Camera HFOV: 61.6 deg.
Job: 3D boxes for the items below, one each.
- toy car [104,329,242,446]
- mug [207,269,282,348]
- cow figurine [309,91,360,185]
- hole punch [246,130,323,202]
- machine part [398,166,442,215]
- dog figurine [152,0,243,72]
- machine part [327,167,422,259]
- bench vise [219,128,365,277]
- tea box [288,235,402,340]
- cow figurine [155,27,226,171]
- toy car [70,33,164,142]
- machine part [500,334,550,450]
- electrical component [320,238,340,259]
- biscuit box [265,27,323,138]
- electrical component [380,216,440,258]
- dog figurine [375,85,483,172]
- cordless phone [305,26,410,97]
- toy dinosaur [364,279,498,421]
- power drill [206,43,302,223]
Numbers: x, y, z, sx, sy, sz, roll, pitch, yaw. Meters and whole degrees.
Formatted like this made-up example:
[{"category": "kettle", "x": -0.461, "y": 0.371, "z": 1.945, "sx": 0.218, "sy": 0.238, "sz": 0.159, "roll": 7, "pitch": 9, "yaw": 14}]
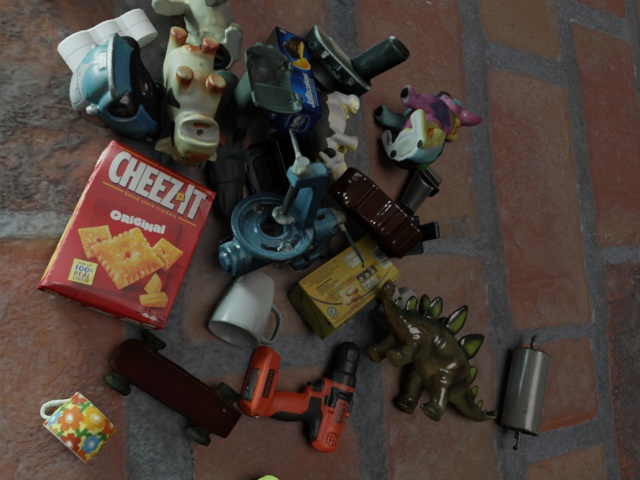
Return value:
[{"category": "toy car", "x": -0.201, "y": 0.208, "z": 0.754, "sx": 0.202, "sy": 0.053, "sz": 0.089, "roll": 39, "pitch": 71, "yaw": -19}, {"category": "mug", "x": -0.102, "y": 0.103, "z": 0.819, "sx": 0.109, "sy": 0.081, "sz": 0.107, "roll": 30, "pitch": 57, "yaw": -19}, {"category": "cow figurine", "x": 0.013, "y": -0.179, "z": 0.941, "sx": 0.098, "sy": 0.068, "sz": 0.167, "roll": 11, "pitch": 73, "yaw": -25}, {"category": "hole punch", "x": -0.063, "y": -0.116, "z": 0.884, "sx": 0.116, "sy": 0.092, "sz": 0.142, "roll": -19, "pitch": 91, "yaw": -57}, {"category": "machine part", "x": 0.194, "y": -0.098, "z": 1.064, "sx": 0.084, "sy": 0.039, "sz": 0.139, "roll": 52, "pitch": 58, "yaw": -21}, {"category": "dog figurine", "x": -0.173, "y": -0.373, "z": 0.848, "sx": 0.121, "sy": 0.172, "sz": 0.191, "roll": -1, "pitch": 52, "yaw": 2}, {"category": "machine part", "x": 0.091, "y": -0.041, "z": 0.886, "sx": 0.056, "sy": 0.179, "sz": 0.179, "roll": -47, "pitch": 110, "yaw": -1}, {"category": "bench vise", "x": -0.033, "y": -0.033, "z": 0.772, "sx": 0.224, "sy": 0.240, "sz": 0.129, "roll": -10, "pitch": 57, "yaw": -26}, {"category": "tea box", "x": 0.043, "y": 0.077, "z": 0.906, "sx": 0.169, "sy": 0.068, "sz": 0.098, "roll": -31, "pitch": 76, "yaw": -31}, {"category": "cow figurine", "x": -0.181, "y": -0.184, "z": 0.744, "sx": 0.085, "sy": 0.127, "sz": 0.195, "roll": 4, "pitch": 51, "yaw": -27}, {"category": "toy car", "x": -0.280, "y": -0.198, "z": 0.730, "sx": 0.103, "sy": 0.161, "sz": 0.109, "roll": -4, "pitch": 75, "yaw": 2}, {"category": "machine part", "x": 0.432, "y": 0.316, "z": 1.129, "sx": 0.079, "sy": 0.079, "sz": 0.243, "roll": 29, "pitch": 69, "yaw": -26}, {"category": "electrical component", "x": -0.002, "y": -0.003, "z": 0.932, "sx": 0.094, "sy": 0.021, "sz": 0.063, "roll": 21, "pitch": 71, "yaw": -28}, {"category": "biscuit box", "x": -0.049, "y": -0.256, "z": 0.867, "sx": 0.063, "sy": 0.059, "sz": 0.203, "roll": 14, "pitch": 47, "yaw": -31}, {"category": "electrical component", "x": 0.159, "y": -0.006, "z": 0.979, "sx": 0.048, "sy": 0.119, "sz": 0.074, "roll": -5, "pitch": 88, "yaw": -34}, {"category": "dog figurine", "x": 0.229, "y": -0.215, "z": 1.057, "sx": 0.219, "sy": 0.108, "sz": 0.191, "roll": 4, "pitch": 63, "yaw": -36}, {"category": "cordless phone", "x": 0.057, "y": -0.322, "z": 0.922, "sx": 0.146, "sy": 0.184, "sz": 0.089, "roll": 41, "pitch": 68, "yaw": -21}, {"category": "toy dinosaur", "x": 0.219, "y": 0.226, "z": 0.977, "sx": 0.198, "sy": 0.105, "sz": 0.470, "roll": -47, "pitch": 124, "yaw": -25}, {"category": "power drill", "x": -0.107, "y": -0.163, "z": 0.779, "sx": 0.086, "sy": 0.207, "sz": 0.232, "roll": -1, "pitch": 71, "yaw": -29}]
